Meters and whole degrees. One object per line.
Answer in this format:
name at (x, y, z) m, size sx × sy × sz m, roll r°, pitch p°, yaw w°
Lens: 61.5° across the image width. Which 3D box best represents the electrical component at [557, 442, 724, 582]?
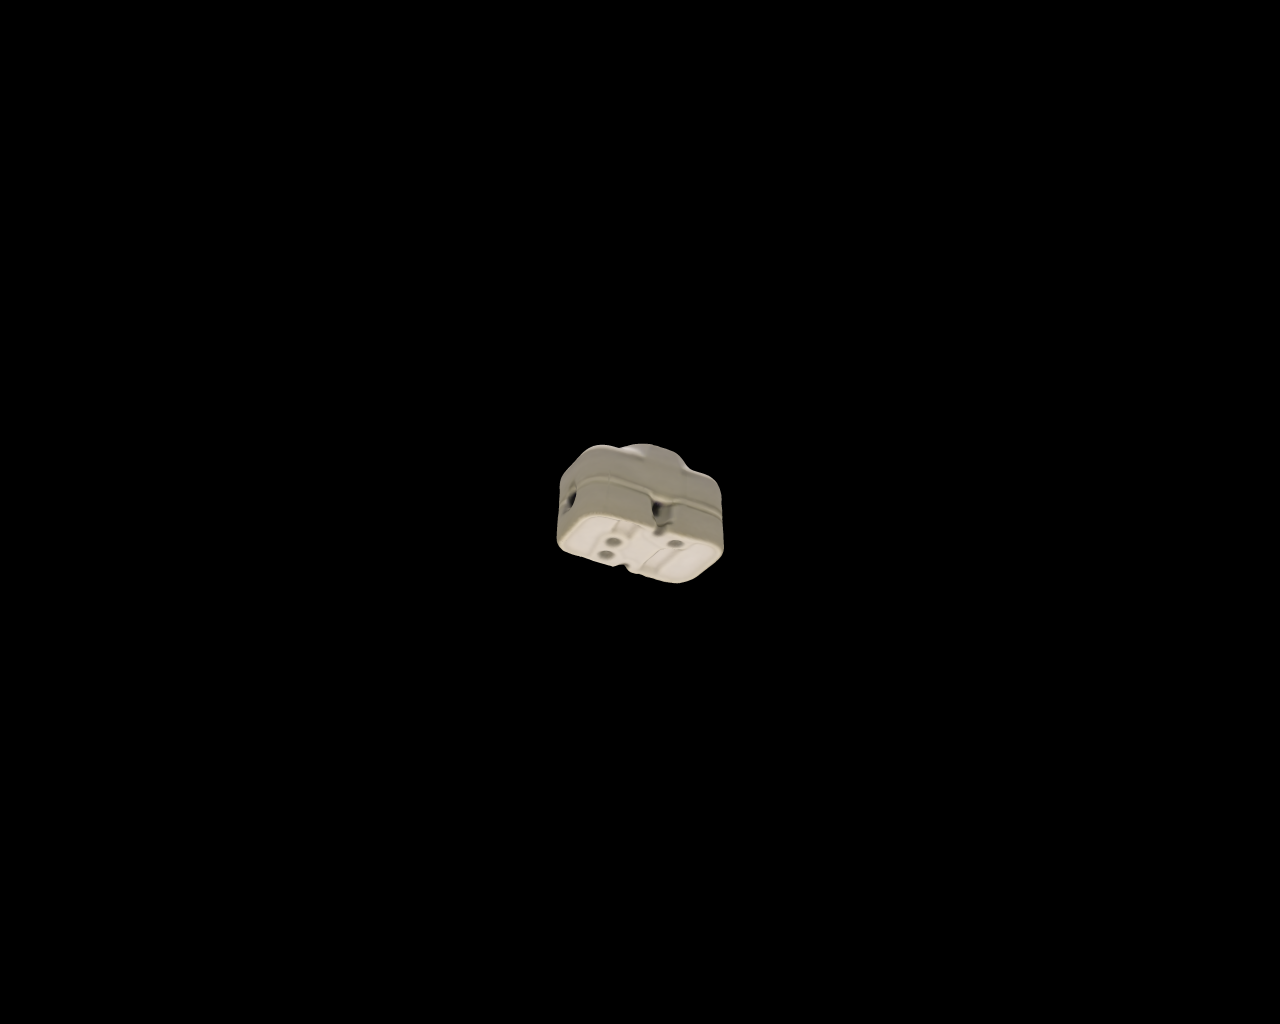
electrical component at (0.001, -0.003, 0.650) m, size 0.095 × 0.059 × 0.053 m, roll 17°, pitch -36°, yaw -24°
